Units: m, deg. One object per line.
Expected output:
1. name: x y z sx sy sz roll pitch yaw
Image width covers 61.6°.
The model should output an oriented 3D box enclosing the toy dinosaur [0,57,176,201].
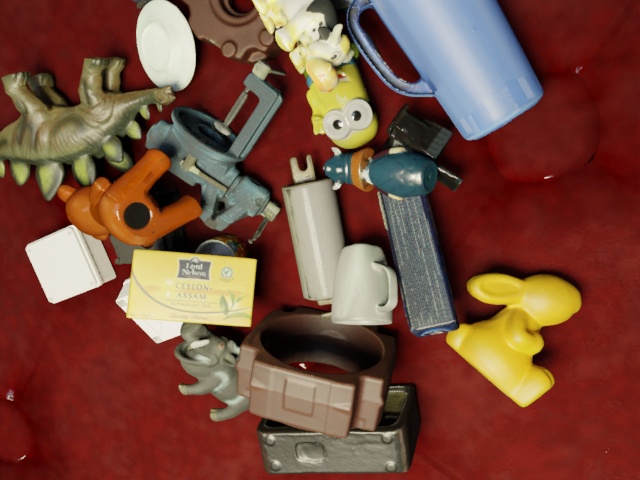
1. toy dinosaur: -0.420 -0.166 0.848 0.472 0.105 0.198 -6 103 21

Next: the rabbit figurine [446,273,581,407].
1. rabbit figurine: 0.266 0.110 0.728 0.173 0.122 0.162 -45 78 5

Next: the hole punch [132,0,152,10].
1. hole punch: -0.255 -0.407 0.752 0.142 0.092 0.115 -27 96 28

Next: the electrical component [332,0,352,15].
1. electrical component: 0.028 -0.346 0.718 0.102 0.045 0.078 0 100 15

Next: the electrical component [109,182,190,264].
1. electrical component: -0.281 -0.032 0.859 0.115 0.058 0.134 -8 99 15

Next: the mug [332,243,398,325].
1. mug: 0.061 0.057 0.720 0.081 0.109 0.107 6 74 -26

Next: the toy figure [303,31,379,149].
1. toy figure: 0.025 -0.213 0.729 0.082 0.089 0.180 -26 84 38

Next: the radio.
1. radio: 0.027 0.279 0.800 0.230 0.131 0.073 -9 101 17

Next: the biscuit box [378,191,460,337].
1. biscuit box: 0.132 0.025 0.717 0.063 0.059 0.202 -15 70 17

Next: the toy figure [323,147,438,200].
1. toy figure: 0.076 -0.089 0.709 0.155 0.057 0.064 12 82 35

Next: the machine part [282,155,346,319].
1. machine part: -0.002 -0.002 0.780 0.079 0.079 0.243 -9 98 17

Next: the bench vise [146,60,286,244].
1. bench vise: -0.122 -0.135 0.766 0.224 0.129 0.240 39 112 2

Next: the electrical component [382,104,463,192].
1. electrical component: 0.143 -0.118 0.712 0.119 0.074 0.048 33 77 10

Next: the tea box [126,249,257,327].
1. tea box: -0.177 0.068 0.762 0.170 0.068 0.098 4 85 -6

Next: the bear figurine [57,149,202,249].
1. bear figurine: -0.283 -0.053 0.774 0.196 0.132 0.120 11 138 51

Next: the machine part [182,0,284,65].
1. machine part: -0.108 -0.340 0.751 0.180 0.056 0.179 3 101 15

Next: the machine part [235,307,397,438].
1. machine part: -0.001 0.177 0.751 0.201 0.201 0.087 11 108 12

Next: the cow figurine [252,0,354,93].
1. cow figurine: -0.006 -0.259 0.661 0.098 0.068 0.167 -35 71 3

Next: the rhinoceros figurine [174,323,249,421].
1. rhinoceros figurine: -0.161 0.199 0.838 0.112 0.073 0.190 -21 117 19
